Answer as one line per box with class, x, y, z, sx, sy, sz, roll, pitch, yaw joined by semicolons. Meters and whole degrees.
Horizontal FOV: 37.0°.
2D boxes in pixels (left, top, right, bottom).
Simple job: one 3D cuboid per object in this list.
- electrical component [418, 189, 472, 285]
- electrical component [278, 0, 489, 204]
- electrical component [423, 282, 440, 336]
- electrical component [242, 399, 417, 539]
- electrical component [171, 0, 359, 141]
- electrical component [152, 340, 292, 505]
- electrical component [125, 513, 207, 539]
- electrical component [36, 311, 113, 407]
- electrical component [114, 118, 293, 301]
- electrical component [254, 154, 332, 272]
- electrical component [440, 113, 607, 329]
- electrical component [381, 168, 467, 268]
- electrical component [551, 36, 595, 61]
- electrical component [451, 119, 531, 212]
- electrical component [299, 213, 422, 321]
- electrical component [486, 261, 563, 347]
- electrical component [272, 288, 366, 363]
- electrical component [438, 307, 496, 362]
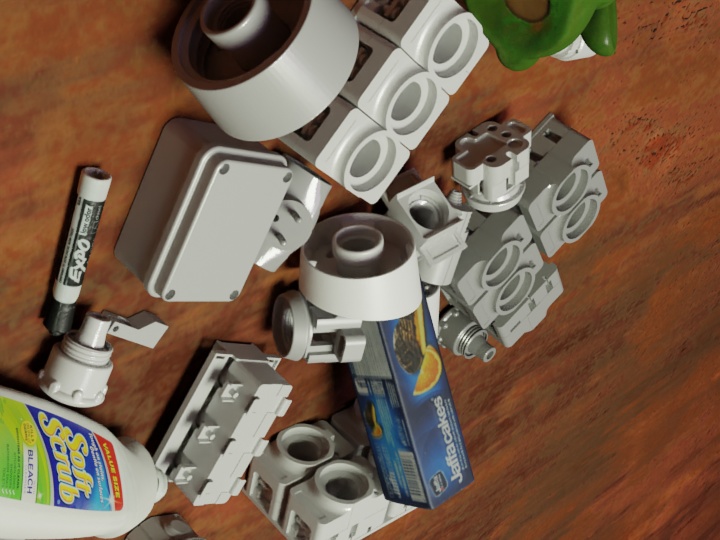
electrical component;0.072;-0.032;0.945;0.043;0.043;0.081;-5;120;-48
electrical component;0.018;-0.132;0.780;0.150;0.062;0.089;-54;147;4
electrical component;0.052;0.040;1.003;0.043;0.043;0.081;-32;142;-27
electrical component;-0.003;0.186;1.022;0.186;0.105;0.060;-19;135;-39
electrical component;-0.062;-0.138;0.641;0.108;0.108;0.060;-50;141;-2
electrical component;-0.111;0.126;0.872;0.079;0.063;0.121;11;113;-54
electrical component;-0.170;0.255;0.936;0.080;0.051;0.080;-31;142;-28
electrical component;-0.189;0.059;0.733;0.048;0.048;0.062;10;107;-54
electrical component;-0.105;-0.038;0.727;0.078;0.057;0.113;2;120;-51
electrical component;-0.055;-0.037;0.774;0.044;0.079;0.077;32;97;-20
electrical component;0.153;-0.042;1.031;0.186;0.060;0.105;-47;147;-7
electrical component;0.046;-0.038;0.895;0.042;0.081;0.064;-28;169;-30
electrical component;0.176;-0.200;0.925;0.078;0.040;0.040;-18;134;-41
electrical component;0.116;-0.088;0.945;0.078;0.058;0.057;-34;140;-24
electrical component;0.000;0.000;0.855;0.099;0.099;0.064;-29;135;-31
electrical component;0.164;0.029;1.120;0.089;0.050;0.055;-45;146;-9
electrical component;-0.037;0.044;0.877;0.057;0.078;0.058;-2;125;-24
electrical component;0.109;0.068;1.081;0.048;0.062;0.048;-31;142;-28
